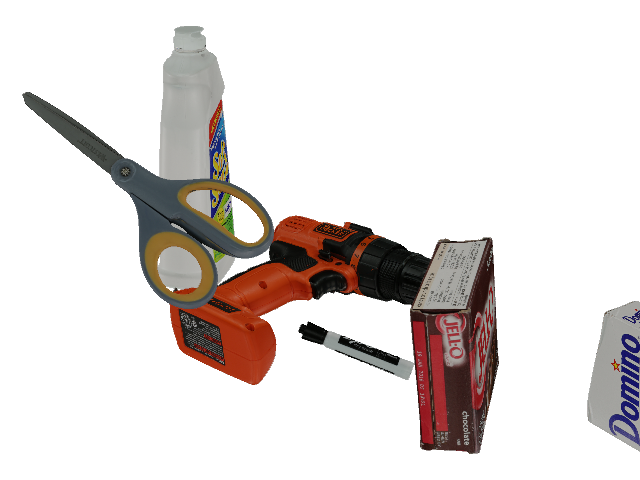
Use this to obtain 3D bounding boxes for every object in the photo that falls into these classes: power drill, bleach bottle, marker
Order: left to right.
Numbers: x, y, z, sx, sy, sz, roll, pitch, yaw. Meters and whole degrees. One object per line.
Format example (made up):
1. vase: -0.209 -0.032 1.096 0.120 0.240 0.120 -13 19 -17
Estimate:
1. bleach bottle: -0.127 -0.083 1.058 0.068 0.251 0.102 6 25 13
2. power drill: -0.012 0.045 0.860 0.185 0.057 0.187 16 32 41
3. marker: 0.035 0.110 1.077 0.121 0.020 0.020 21 2 5

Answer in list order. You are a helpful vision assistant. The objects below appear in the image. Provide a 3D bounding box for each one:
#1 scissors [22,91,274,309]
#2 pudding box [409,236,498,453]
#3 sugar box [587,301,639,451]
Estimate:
1. scissors: -0.128 -0.023 0.697 0.202 0.096 0.016 22 -14 11
2. pudding box: 0.082 0.058 0.634 0.039 0.090 0.113 0 21 14
3. sugar box: 0.264 0.118 0.719 0.048 0.093 0.176 -15 29 -38
